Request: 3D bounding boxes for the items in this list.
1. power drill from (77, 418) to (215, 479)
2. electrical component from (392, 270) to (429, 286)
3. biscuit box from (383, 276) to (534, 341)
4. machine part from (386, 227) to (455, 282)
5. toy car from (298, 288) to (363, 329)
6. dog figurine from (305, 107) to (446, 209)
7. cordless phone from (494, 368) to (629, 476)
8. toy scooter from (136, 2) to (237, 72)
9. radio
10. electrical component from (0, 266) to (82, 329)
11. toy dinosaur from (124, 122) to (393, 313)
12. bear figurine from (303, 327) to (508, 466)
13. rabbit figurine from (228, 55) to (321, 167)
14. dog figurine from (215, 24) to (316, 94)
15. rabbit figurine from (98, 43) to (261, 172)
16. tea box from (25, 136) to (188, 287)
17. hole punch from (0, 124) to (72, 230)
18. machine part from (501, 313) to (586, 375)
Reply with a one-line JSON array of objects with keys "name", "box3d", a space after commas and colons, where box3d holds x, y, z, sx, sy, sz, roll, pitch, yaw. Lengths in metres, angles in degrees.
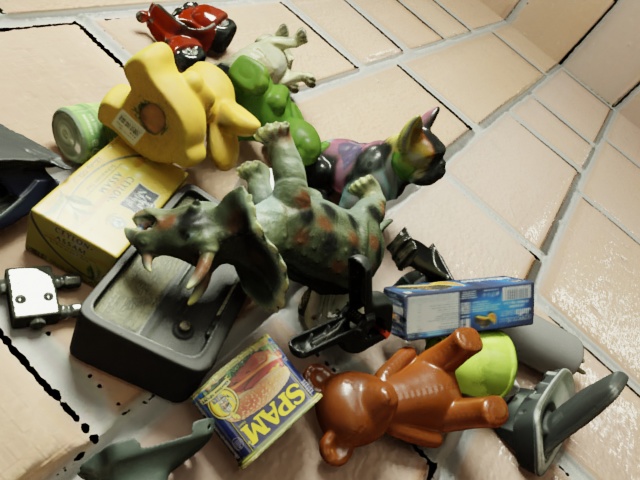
[{"name": "power drill", "box3d": [-0.096, 0.255, 0.422, 0.232, 0.086, 0.207, -2, 60, -34]}, {"name": "electrical component", "box3d": [0.136, 0.085, 0.772, 0.119, 0.047, 0.075, -19, 63, -47]}, {"name": "biscuit box", "box3d": [0.184, 0.086, 0.704, 0.203, 0.063, 0.059, -3, 95, -22]}, {"name": "machine part", "box3d": [0.147, 0.033, 0.745, 0.138, 0.039, 0.084, 29, 39, -42]}, {"name": "toy car", "box3d": [0.024, 0.048, 0.719, 0.073, 0.056, 0.202, 27, 41, -11]}, {"name": "dog figurine", "box3d": [0.081, -0.125, 0.804, 0.191, 0.219, 0.108, 47, 37, 11]}, {"name": "cordless phone", "box3d": [0.322, 0.203, 0.684, 0.146, 0.184, 0.089, -22, 62, -46]}, {"name": "toy scooter", "box3d": [-0.233, -0.365, 0.926, 0.135, 0.075, 0.184, 32, 44, -4]}, {"name": "radio", "box3d": [-0.146, 0.049, 0.580, 0.131, 0.073, 0.230, 31, 40, -7]}, {"name": "electrical component", "box3d": [-0.278, 0.056, 0.519, 0.094, 0.021, 0.063, -1, 53, -37]}, {"name": "toy dinosaur", "box3d": [-0.001, 0.001, 0.613, 0.404, 0.131, 0.192, 15, 60, -44]}, {"name": "bear figurine", "box3d": [0.089, 0.170, 0.593, 0.196, 0.132, 0.120, 8, 57, -38]}, {"name": "rabbit figurine", "box3d": [-0.073, -0.167, 0.801, 0.170, 0.121, 0.159, 41, 8, -1]}, {"name": "dog figurine", "box3d": [-0.126, -0.293, 0.930, 0.190, 0.172, 0.121, -22, 106, -21]}, {"name": "rabbit figurine", "box3d": [-0.151, -0.167, 0.657, 0.162, 0.122, 0.173, 36, 33, -7]}, {"name": "tea box", "box3d": [-0.234, -0.036, 0.606, 0.098, 0.068, 0.170, 29, 39, -8]}, {"name": "hole punch", "box3d": [-0.343, -0.066, 0.542, 0.142, 0.092, 0.116, 23, 18, 13]}, {"name": "machine part", "box3d": [0.307, 0.144, 0.814, 0.243, 0.079, 0.079, 28, 40, -11]}]
